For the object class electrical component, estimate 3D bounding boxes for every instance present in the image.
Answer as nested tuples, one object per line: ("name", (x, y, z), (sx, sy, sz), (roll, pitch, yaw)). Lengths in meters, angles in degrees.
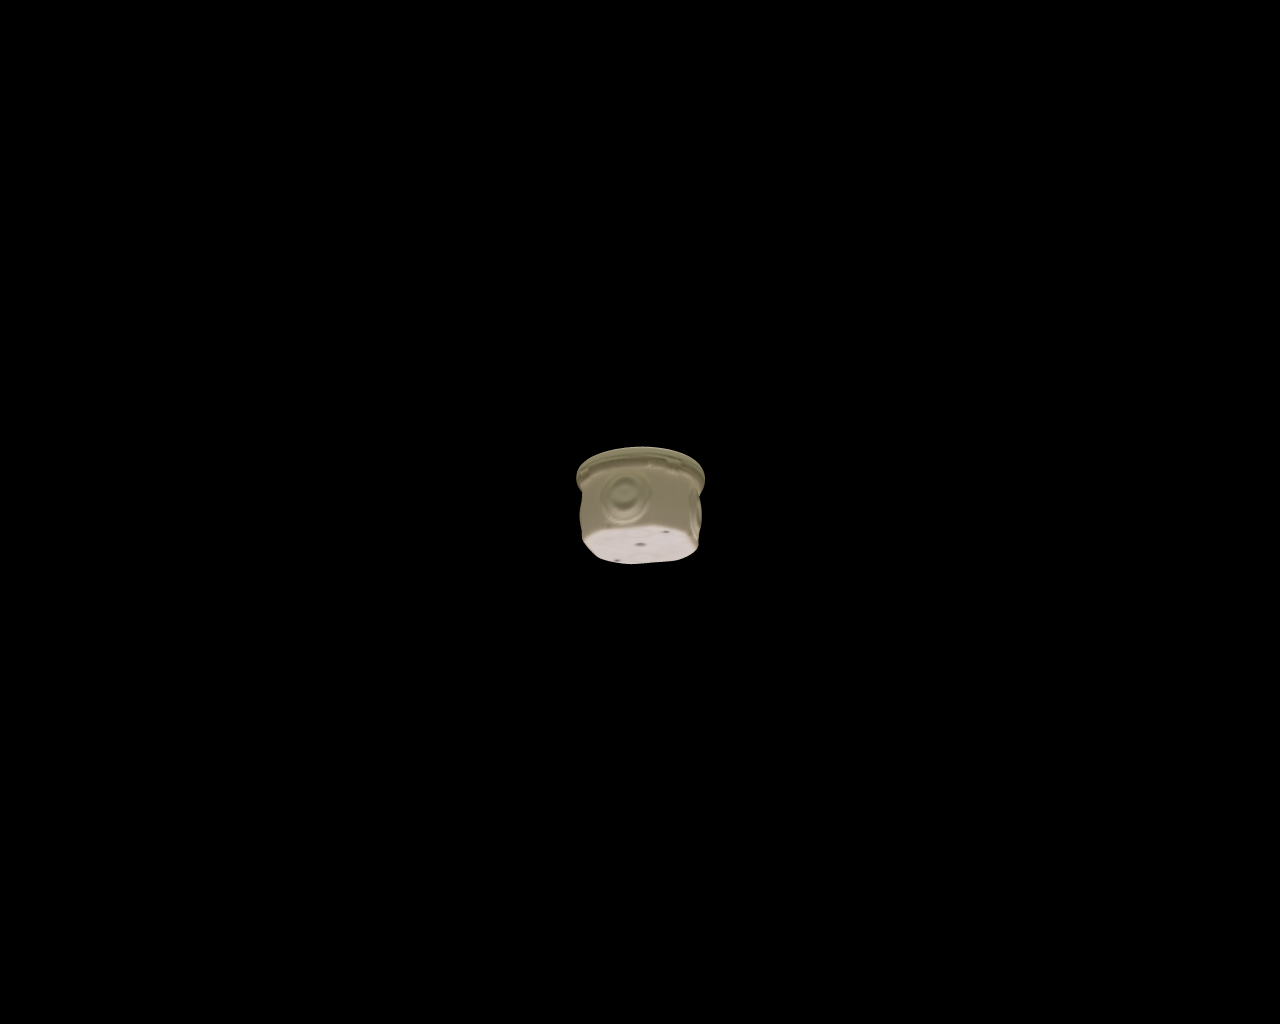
("electrical component", (0.001, -0.003, 0.650), (0.080, 0.051, 0.080), (0, -22, 0))
